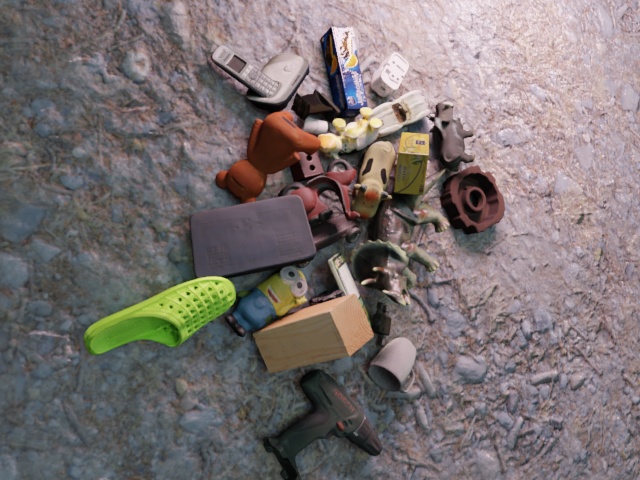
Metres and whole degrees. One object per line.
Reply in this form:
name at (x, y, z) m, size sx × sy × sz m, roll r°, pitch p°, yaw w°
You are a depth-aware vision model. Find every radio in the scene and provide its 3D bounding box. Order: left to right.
radio at (-0.130, -0.004, 1.031) m, size 0.230 × 0.073 × 0.131 m, roll -11°, pitch 84°, yaw -6°

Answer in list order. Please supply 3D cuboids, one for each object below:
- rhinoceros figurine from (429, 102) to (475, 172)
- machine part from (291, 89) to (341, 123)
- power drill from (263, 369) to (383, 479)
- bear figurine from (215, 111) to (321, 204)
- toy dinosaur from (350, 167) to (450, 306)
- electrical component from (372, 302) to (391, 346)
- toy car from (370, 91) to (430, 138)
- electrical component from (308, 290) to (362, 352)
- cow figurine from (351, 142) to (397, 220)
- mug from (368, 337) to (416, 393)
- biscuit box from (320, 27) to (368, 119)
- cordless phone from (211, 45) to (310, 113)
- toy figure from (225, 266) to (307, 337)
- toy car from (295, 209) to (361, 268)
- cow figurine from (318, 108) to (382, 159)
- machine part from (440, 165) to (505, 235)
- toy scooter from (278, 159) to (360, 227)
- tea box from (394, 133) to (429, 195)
rhinoceros figurine at (0.327, -0.262, 1.357) m, size 0.112 × 0.073 × 0.190 m, roll 13°, pitch 62°, yaw -27°
machine part at (-0.008, -0.295, 1.185) m, size 0.139 × 0.039 × 0.084 m, roll -21°, pitch 74°, yaw -53°
power drill at (0.005, 0.394, 1.074) m, size 0.207 × 0.086 × 0.232 m, roll -34°, pitch 96°, yaw -25°
bear figurine at (-0.109, -0.159, 1.095) m, size 0.120 × 0.195 × 0.132 m, roll 40°, pitch 19°, yaw 9°
toy dinosaur at (0.183, -0.027, 1.226) m, size 0.192 × 0.131 × 0.405 m, roll 27°, pitch 62°, yaw -26°
electrical component at (0.137, 0.188, 1.197) m, size 0.063 × 0.021 × 0.094 m, roll 29°, pitch 66°, yaw -56°
toy car at (0.194, -0.309, 1.314) m, size 0.202 × 0.056 × 0.073 m, roll -30°, pitch 95°, yaw -28°
electrical component at (0.036, 0.171, 1.107) m, size 0.058 × 0.115 × 0.134 m, roll -24°, pitch 92°, yaw -16°
cow figurine at (0.121, -0.132, 1.198) m, size 0.085 × 0.127 × 0.195 m, roll 20°, pitch 70°, yaw -2°
mug at (0.174, 0.275, 1.186) m, size 0.109 × 0.081 × 0.107 m, roll 47°, pitch 54°, yaw -9°
biscuit box at (0.056, -0.389, 1.252) m, size 0.059 × 0.063 × 0.202 m, roll -9°, pitch 85°, yaw -28°
cordless phone at (-0.128, -0.365, 1.141) m, size 0.184 × 0.089 × 0.146 m, roll 35°, pitch 67°, yaw -14°
toy figure at (-0.106, 0.116, 1.066) m, size 0.180 × 0.089 × 0.082 m, roll -38°, pitch 115°, yaw -19°
toy car at (-0.002, -0.003, 1.143) m, size 0.202 × 0.089 × 0.053 m, roll -24°, pitch 138°, yaw -31°
cow figurine at (0.058, -0.224, 1.215) m, size 0.167 × 0.098 × 0.068 m, roll -28°, pitch 63°, yaw -23°
machine part at (0.391, -0.102, 1.383) m, size 0.179 × 0.056 × 0.179 m, roll 5°, pitch 78°, yaw -26°
toy scooter at (0.008, -0.077, 1.117) m, size 0.184 × 0.075 × 0.135 m, roll -30°, pitch 70°, yaw 0°
tea box at (0.210, -0.176, 1.224) m, size 0.068 × 0.170 × 0.098 m, roll 6°, pitch 115°, yaw 9°
